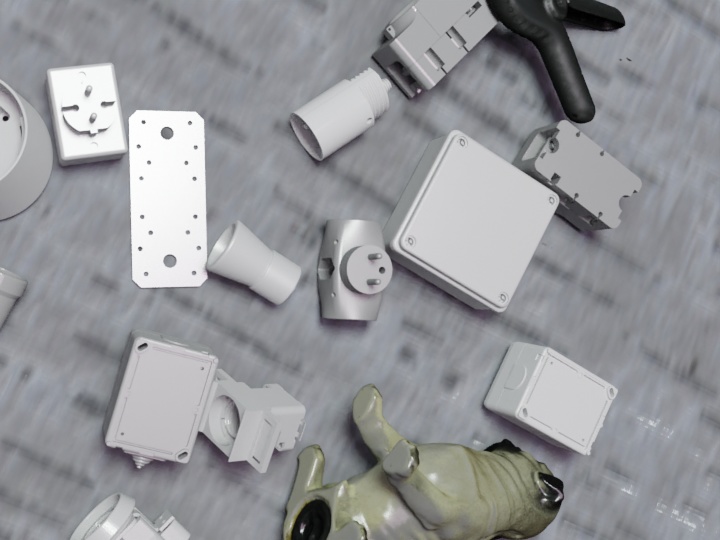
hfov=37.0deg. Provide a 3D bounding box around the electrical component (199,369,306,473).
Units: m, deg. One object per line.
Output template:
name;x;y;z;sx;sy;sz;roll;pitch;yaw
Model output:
electrical component;-0.079;0.110;0.798;0.064;0.081;0.042;2;113;-44

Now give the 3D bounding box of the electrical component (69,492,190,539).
electrical component;-0.171;0.198;0.774;0.078;0.058;0.057;-45;104;-13

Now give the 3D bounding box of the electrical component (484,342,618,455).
electrical component;0.159;0.107;0.884;0.096;0.061;0.061;30;80;-23

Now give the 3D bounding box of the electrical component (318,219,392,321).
electrical component;0.000;0.000;0.822;0.043;0.079;0.077;4;88;-21

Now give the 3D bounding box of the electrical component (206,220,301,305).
electrical component;-0.078;-0.003;0.818;0.065;0.044;0.044;33;79;-19

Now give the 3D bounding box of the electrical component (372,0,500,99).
electrical component;0.059;-0.190;0.860;0.089;0.050;0.055;-46;103;-14

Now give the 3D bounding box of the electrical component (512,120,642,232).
electrical component;0.176;-0.076;0.892;0.089;0.056;0.050;35;79;-14

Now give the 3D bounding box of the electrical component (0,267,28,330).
electrical component;-0.263;0.021;0.759;0.040;0.040;0.046;26;87;-16

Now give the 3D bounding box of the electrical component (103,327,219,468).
electrical component;-0.149;0.096;0.785;0.062;0.061;0.096;16;91;-16

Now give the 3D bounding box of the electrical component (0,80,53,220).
electrical component;-0.272;-0.088;0.755;0.099;0.064;0.099;1;79;-4

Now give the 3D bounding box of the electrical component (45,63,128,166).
electrical component;-0.193;-0.113;0.764;0.047;0.077;0.065;-10;92;-18

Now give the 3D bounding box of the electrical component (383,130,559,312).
electrical component;0.087;-0.038;0.863;0.109;0.056;0.108;31;80;-15

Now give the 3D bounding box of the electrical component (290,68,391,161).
electrical component;-0.010;-0.125;0.841;0.081;0.043;0.043;-35;99;-15
